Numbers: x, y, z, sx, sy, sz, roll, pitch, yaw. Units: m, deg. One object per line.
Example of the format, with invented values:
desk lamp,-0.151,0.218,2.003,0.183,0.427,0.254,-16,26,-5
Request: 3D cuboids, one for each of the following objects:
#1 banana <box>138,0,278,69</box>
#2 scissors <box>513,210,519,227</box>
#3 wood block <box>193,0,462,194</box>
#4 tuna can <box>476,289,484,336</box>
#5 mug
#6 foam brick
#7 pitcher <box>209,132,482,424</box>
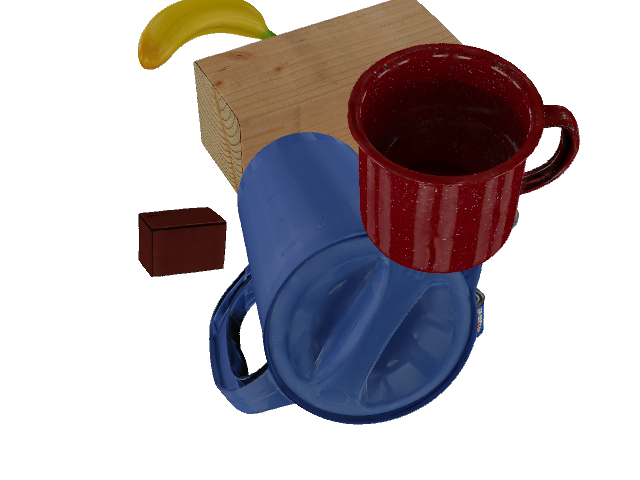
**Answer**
banana,-0.113,-0.205,1.026,0.070,0.037,0.197,44,38,19
scissors,0.152,-0.027,1.213,0.201,0.016,0.096,-13,40,-46
wood block,0.008,-0.123,0.902,0.205,0.091,0.090,-21,50,-19
tuna can,0.106,0.066,0.974,0.086,0.034,0.086,-1,15,0
mug,0.072,-0.040,0.535,0.117,0.093,0.081,-11,-37,-6
foam brick,-0.140,0.000,1.073,0.078,0.051,0.053,-6,21,-23
pitcher,0.000,0.016,0.744,0.149,0.145,0.243,6,22,-15
